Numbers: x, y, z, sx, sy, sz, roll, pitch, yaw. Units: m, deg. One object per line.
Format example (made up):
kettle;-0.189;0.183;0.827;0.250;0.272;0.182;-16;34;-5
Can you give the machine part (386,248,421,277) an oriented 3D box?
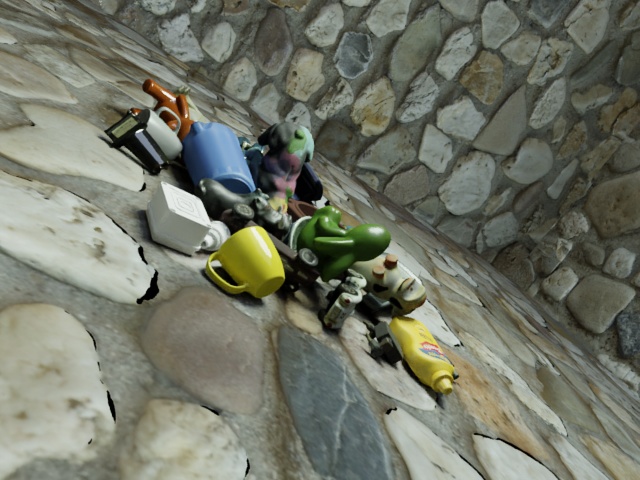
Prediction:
machine part;0.186;0.065;1.464;0.243;0.079;0.079;37;14;2

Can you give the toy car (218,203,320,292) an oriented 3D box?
toy car;-0.093;0.019;0.937;0.202;0.089;0.053;37;36;-1

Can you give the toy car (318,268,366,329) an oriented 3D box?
toy car;0.046;0.107;0.997;0.056;0.073;0.202;35;14;1

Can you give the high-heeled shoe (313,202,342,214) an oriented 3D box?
high-heeled shoe;-0.055;-0.081;1.467;0.249;0.086;0.145;25;35;33

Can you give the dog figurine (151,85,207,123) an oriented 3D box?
dog figurine;-0.351;-0.305;1.455;0.190;0.121;0.172;52;-8;-32

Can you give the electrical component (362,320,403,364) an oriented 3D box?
electrical component;0.114;0.183;0.977;0.078;0.045;0.102;61;9;-19

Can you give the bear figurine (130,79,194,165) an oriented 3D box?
bear figurine;-0.351;-0.271;1.256;0.132;0.120;0.196;18;27;-41

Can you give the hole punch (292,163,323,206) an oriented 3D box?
hole punch;-0.043;-0.150;1.334;0.142;0.092;0.115;53;15;20

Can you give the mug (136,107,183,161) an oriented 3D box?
mug;-0.343;-0.226;1.152;0.107;0.109;0.081;41;1;-45

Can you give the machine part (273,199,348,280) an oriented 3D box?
machine part;-0.003;-0.004;1.236;0.201;0.087;0.201;21;19;-50

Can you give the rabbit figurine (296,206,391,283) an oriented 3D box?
rabbit figurine;0.041;0.003;0.991;0.159;0.170;0.121;-31;109;-50

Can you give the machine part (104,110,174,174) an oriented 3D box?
machine part;-0.355;-0.187;1.064;0.139;0.084;0.039;44;-19;0

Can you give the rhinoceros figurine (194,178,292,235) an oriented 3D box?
rhinoceros figurine;-0.147;-0.053;1.006;0.190;0.112;0.073;23;14;-15

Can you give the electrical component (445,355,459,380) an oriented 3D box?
electrical component;0.242;0.247;1.099;0.063;0.021;0.094;23;19;-40

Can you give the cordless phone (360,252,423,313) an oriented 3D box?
cordless phone;0.130;0.107;1.219;0.184;0.088;0.147;-12;46;-46

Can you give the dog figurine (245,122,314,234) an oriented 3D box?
dog figurine;-0.084;-0.117;1.134;0.108;0.191;0.219;20;48;-36

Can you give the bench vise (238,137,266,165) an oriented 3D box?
bench vise;-0.167;-0.182;1.389;0.240;0.128;0.224;27;18;-14

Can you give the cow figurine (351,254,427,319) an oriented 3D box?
cow figurine;0.131;0.089;1.111;0.195;0.085;0.127;24;-37;36

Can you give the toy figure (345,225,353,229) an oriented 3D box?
toy figure;0.086;0.015;1.372;0.082;0.089;0.180;19;22;-28
